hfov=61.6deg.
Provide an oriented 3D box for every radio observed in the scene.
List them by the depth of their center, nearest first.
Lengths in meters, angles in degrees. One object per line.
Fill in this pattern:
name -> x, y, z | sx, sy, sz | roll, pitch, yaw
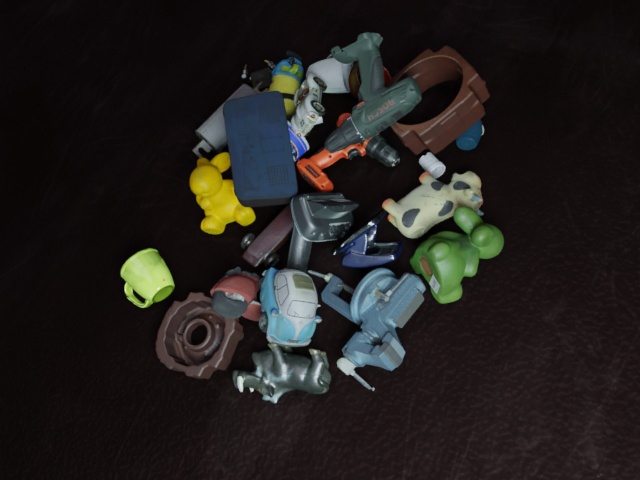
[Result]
radio -> -0.123, -0.185, 1.122 | 0.131, 0.073, 0.229 | -9, 80, -3

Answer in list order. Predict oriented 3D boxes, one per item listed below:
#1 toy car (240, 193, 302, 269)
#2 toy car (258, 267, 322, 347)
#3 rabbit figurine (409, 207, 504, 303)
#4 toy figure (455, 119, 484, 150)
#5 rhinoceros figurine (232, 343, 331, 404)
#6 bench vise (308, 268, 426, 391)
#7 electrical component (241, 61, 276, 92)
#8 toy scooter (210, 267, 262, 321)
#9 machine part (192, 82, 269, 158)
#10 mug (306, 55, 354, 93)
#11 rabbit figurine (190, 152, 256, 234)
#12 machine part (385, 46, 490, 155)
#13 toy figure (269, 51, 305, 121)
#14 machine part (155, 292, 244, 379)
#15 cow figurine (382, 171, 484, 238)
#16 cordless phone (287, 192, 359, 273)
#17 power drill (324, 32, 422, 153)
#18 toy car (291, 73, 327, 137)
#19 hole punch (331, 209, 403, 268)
toy car -> -0.084, -0.022, 1.156 | 0.089, 0.053, 0.202 | 37, 76, 15
toy car -> -0.050, 0.110, 0.999 | 0.103, 0.109, 0.162 | -46, 42, 40
rabbit figurine -> 0.268, 0.010, 1.010 | 0.170, 0.158, 0.121 | -25, 51, -14
toy figure -> 0.322, -0.267, 1.159 | 0.058, 0.064, 0.154 | -20, 49, 48
rhinoceros figurine -> -0.071, 0.253, 1.022 | 0.190, 0.073, 0.112 | -2, 77, 12
bench vise -> 0.077, 0.136, 1.012 | 0.241, 0.128, 0.223 | 29, 85, 45
electrical component -> -0.151, -0.407, 1.354 | 0.102, 0.045, 0.078 | -9, 63, 10
toy scooter -> -0.124, 0.106, 1.076 | 0.184, 0.075, 0.135 | 25, 50, -16
machine part -> -0.217, -0.293, 1.301 | 0.079, 0.079, 0.243 | 39, 81, 26
mug -> 0.024, -0.403, 1.288 | 0.107, 0.080, 0.109 | 2, 72, 25
rabbit figurine -> -0.222, -0.114, 1.168 | 0.122, 0.173, 0.162 | -10, 68, 15
machine part -> 0.238, -0.294, 1.141 | 0.201, 0.087, 0.202 | -39, 49, 15
toy figure -> -0.080, -0.369, 1.299 | 0.089, 0.082, 0.180 | 9, 66, 21
machine part -> -0.246, 0.195, 1.098 | 0.179, 0.056, 0.179 | -6, 65, 13
cow figurine -> 0.239, -0.073, 1.078 | 0.195, 0.085, 0.127 | -34, 56, -5
cordless phone -> -0.002, -0.004, 1.110 | 0.089, 0.146, 0.184 | 27, 113, 38
power drill -> 0.085, -0.314, 1.131 | 0.232, 0.086, 0.207 | -21, 71, 26
toy car -> -0.027, -0.299, 1.186 | 0.073, 0.056, 0.202 | -48, 24, 35
hole punch -> 0.097, 0.012, 1.056 | 0.116, 0.142, 0.092 | -34, 95, 23
